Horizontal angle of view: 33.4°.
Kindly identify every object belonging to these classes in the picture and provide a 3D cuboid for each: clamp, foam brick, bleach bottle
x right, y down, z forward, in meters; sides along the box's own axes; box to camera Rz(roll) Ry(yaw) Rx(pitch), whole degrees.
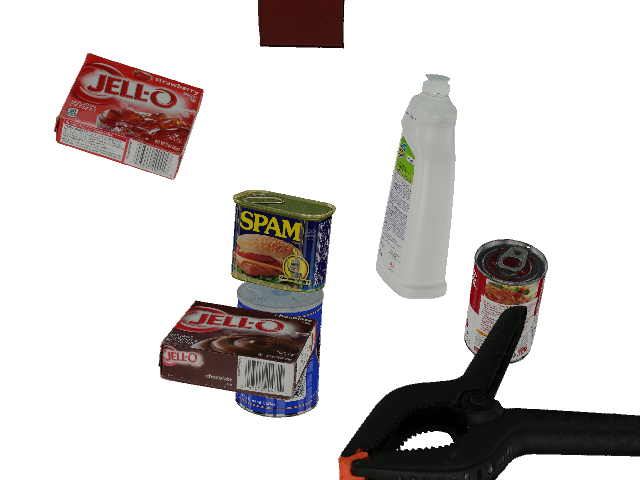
[{"bbox_3d":[0.101,0.110,0.698,0.209,0.036,0.165,-14,32,-18],"label":"clamp"},{"bbox_3d":[-0.018,-0.204,0.977,0.078,0.051,0.053,0,16,-4],"label":"foam brick"},{"bbox_3d":[0.121,-0.065,1.241,0.068,0.251,0.103,-2,23,-22],"label":"bleach bottle"}]

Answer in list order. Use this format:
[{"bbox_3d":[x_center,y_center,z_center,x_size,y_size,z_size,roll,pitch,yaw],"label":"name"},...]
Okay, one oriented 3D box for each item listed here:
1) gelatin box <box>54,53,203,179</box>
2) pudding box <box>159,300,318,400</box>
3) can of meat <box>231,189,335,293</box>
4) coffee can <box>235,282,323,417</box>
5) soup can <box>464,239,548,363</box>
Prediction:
[{"bbox_3d":[-0.135,-0.089,0.757,0.089,0.073,0.030,18,-44,-7],"label":"gelatin box"},{"bbox_3d":[-0.066,0.089,0.882,0.113,0.039,0.090,10,21,8],"label":"pudding box"},{"bbox_3d":[-0.040,0.001,1.073,0.102,0.084,0.057,13,18,23],"label":"can of meat"},{"bbox_3d":[-0.050,0.126,1.278,0.103,0.140,0.103,2,18,-1],"label":"coffee can"},{"bbox_3d":[0.176,0.059,1.019,0.068,0.102,0.068,1,37,-1],"label":"soup can"}]
